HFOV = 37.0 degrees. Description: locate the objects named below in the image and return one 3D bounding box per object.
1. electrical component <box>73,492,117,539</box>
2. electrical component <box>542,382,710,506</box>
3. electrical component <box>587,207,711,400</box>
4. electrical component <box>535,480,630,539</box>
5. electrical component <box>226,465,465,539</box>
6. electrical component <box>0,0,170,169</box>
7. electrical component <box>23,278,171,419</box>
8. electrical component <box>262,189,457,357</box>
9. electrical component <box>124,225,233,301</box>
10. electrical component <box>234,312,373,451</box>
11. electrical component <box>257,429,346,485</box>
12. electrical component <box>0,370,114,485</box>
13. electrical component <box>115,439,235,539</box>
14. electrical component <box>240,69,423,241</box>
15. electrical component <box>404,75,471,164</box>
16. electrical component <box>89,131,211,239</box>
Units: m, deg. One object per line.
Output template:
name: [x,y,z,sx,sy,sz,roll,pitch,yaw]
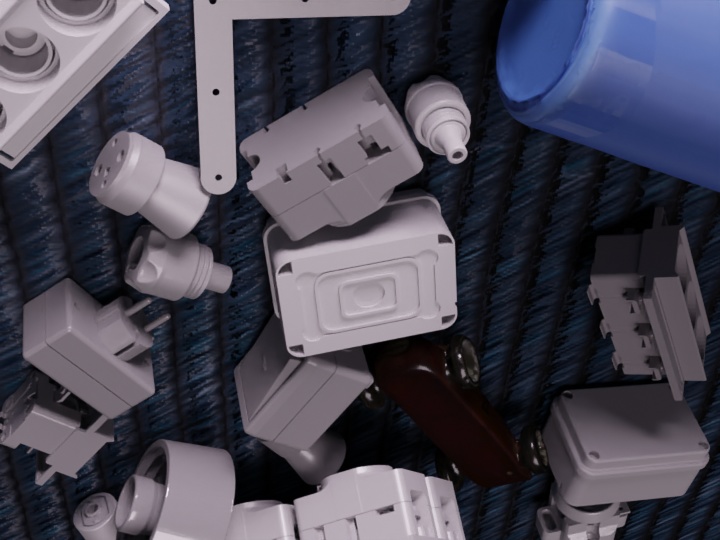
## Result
electrical component: [-0.192,0.202,0.825,0.044,0.044,0.065,-19,130,1]
electrical component: [0.211,0.137,0.861,0.113,0.078,0.057,-2,135,-15]
electrical component: [0.205,0.026,0.760,0.063,0.078,0.121,-2,141,27]
electrical component: [0.194,0.204,0.932,0.078,0.058,0.057,-11,136,-7]
electrical component: [-0.026,0.202,0.822,0.186,0.060,0.105,-21,156,21]
electrical component: [-0.164,-0.116,0.522,0.121,0.063,0.079,-39,131,19]
electrical component: [-0.157,0.042,0.682,0.076,0.047,0.083,-31,133,12]
electrical component: [0.000,0.000,0.678,0.113,0.057,0.078,-11,126,-7]
electrical component: [-0.109,-0.002,0.659,0.062,0.043,0.043,18,124,-31]
electrical component: [-0.047,0.075,0.735,0.061,0.061,0.096,22,122,-32]
electrical component: [-0.047,0.125,0.798,0.044,0.044,0.065,-35,127,16]
electrical component: [-0.206,0.102,0.728,0.064,0.042,0.081,31,117,-32]
electrical component: [-0.140,0.173,0.771,0.060,0.108,0.108,21,123,-24]
electrical component: [-0.015,-0.063,0.625,0.089,0.050,0.055,-29,133,11]
electrical component: [0.048,-0.083,0.617,0.035,0.061,0.035,-8,133,-9]
electrical component: [-0.119,-0.048,0.611,0.055,0.045,0.045,28,119,-35]
